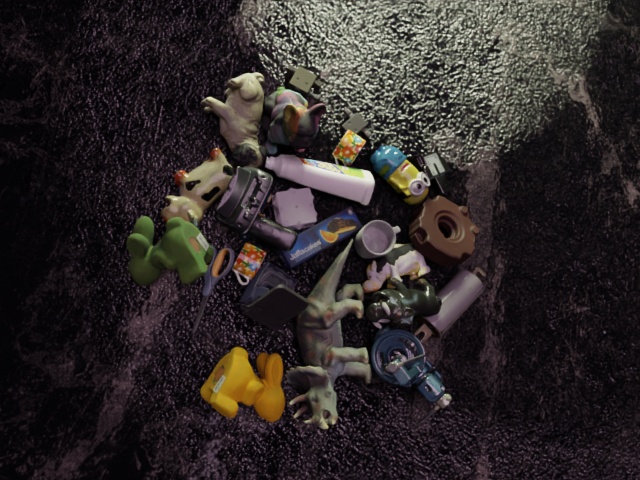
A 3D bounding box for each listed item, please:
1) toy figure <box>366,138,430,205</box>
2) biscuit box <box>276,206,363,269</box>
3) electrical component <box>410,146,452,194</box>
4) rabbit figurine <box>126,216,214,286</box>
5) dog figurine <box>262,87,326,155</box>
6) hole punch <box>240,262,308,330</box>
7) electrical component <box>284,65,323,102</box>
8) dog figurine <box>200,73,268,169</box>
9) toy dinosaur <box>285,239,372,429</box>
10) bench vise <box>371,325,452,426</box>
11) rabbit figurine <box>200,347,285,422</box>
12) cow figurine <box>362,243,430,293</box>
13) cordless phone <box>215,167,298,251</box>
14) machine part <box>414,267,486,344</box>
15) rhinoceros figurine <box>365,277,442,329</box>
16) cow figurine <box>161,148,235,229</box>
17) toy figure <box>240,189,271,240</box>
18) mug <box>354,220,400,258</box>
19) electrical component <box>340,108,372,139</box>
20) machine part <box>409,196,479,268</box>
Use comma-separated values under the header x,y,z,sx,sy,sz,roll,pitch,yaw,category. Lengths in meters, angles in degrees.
x,y,z,sx,sy,sz,roll,pitch,yaw,category
0.192,-0.165,1.318,0.180,0.089,0.082,42,87,6,toy figure
-0.003,-0.004,1.249,0.203,0.059,0.063,-29,88,-17,biscuit box
0.288,-0.170,1.357,0.075,0.048,0.119,-27,87,-16,electrical component
-0.334,0.035,1.116,0.170,0.121,0.159,-26,120,14,rabbit figurine
-0.058,-0.280,1.207,0.108,0.219,0.191,-2,81,-17,dog figurine
-0.105,0.122,1.173,0.116,0.142,0.092,-38,47,14,hole punch
-0.040,-0.383,1.316,0.102,0.045,0.078,22,67,-8,electrical component
-0.159,-0.267,1.236,0.172,0.121,0.190,-36,96,7,dog figurine
0.009,0.205,1.186,0.192,0.131,0.405,-7,68,4,toy dinosaur
0.190,0.284,1.163,0.129,0.240,0.224,-34,74,10,bench vise
-0.144,0.313,1.144,0.173,0.122,0.162,38,63,-18,rabbit figurine
0.167,0.064,1.273,0.167,0.068,0.098,-16,78,-19,cow figurine
-0.119,-0.067,1.164,0.184,0.088,0.146,26,86,1,cordless phone
0.312,0.151,1.287,0.243,0.079,0.079,-43,92,-16,machine part
0.183,0.147,1.200,0.190,0.073,0.112,-2,50,-31,rhinoceros figurine
-0.267,-0.101,1.195,0.195,0.085,0.127,-38,84,-18,cow figurine
-0.154,-0.075,1.229,0.064,0.057,0.154,9,78,19,toy figure
0.129,-0.002,1.256,0.109,0.107,0.081,-30,88,-21,mug
0.083,-0.282,1.342,0.063,0.021,0.094,-42,92,-16,electrical component
0.300,-0.022,1.302,0.179,0.056,0.179,11,60,-20,machine part
